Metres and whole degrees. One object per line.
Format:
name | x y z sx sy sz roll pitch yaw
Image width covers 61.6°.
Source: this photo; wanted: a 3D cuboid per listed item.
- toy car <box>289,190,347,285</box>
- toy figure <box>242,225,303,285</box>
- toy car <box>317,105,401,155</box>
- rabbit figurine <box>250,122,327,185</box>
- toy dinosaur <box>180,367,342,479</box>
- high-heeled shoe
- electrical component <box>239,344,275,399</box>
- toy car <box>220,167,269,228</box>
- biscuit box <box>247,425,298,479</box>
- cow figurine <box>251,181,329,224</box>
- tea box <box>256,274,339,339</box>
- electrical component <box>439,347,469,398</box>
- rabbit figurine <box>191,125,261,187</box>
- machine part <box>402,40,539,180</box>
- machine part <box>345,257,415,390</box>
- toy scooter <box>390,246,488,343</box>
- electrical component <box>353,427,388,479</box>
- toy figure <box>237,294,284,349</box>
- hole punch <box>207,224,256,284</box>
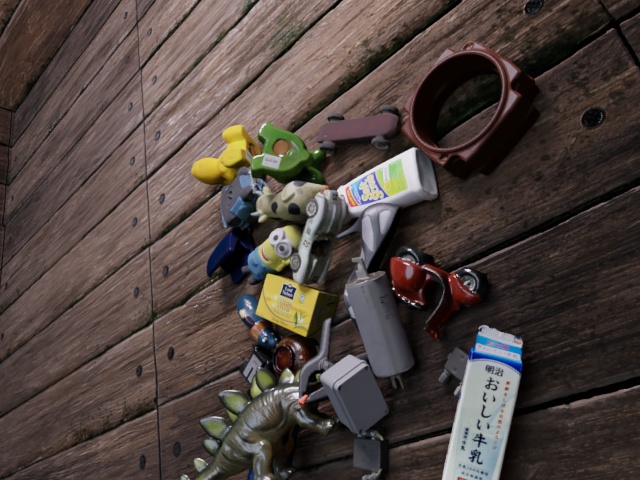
toy car | -0.002 -0.003 1.067 0.056 0.073 0.201 35 114 44
toy figure | -0.102 0.031 1.206 0.082 0.089 0.180 44 128 -3
toy car | 0.080 -0.226 1.125 0.202 0.053 0.089 0 74 40
rabbit figurine | -0.066 -0.178 1.198 0.159 0.170 0.121 5 81 3
toy dinosaur | -0.120 0.369 1.017 0.471 0.105 0.199 -42 66 -4
high-heeled shoe | 0.113 0.059 0.989 0.145 0.086 0.248 -20 81 28
electrical component | -0.140 0.298 1.186 0.075 0.047 0.119 43 106 43
toy car | -0.171 -0.099 1.293 0.161 0.103 0.109 -45 47 38
biscuit box | -0.094 0.427 1.091 0.059 0.062 0.202 5 82 44
cow figurine | -0.072 -0.077 1.170 0.195 0.127 0.085 160 121 -67
tea box | -0.051 0.138 1.132 0.170 0.068 0.098 12 86 46
electrical component | 0.234 0.205 0.869 0.063 0.021 0.094 39 106 44
rabbit figurine | -0.233 -0.189 1.344 0.173 0.162 0.122 -19 65 15
machine part | 0.254 -0.226 0.934 0.201 0.087 0.202 -52 50 19
machine part | 0.104 0.144 0.928 0.079 0.079 0.243 -14 94 41
toy scooter | 0.185 0.093 0.915 0.184 0.075 0.135 22 95 41
electrical component | 0.089 0.373 0.943 0.078 0.045 0.102 -3 75 42
toy figure | -0.136 0.188 1.205 0.155 0.064 0.057 53 151 35
hole punch | -0.223 0.032 1.320 0.142 0.092 0.116 -49 46 27
